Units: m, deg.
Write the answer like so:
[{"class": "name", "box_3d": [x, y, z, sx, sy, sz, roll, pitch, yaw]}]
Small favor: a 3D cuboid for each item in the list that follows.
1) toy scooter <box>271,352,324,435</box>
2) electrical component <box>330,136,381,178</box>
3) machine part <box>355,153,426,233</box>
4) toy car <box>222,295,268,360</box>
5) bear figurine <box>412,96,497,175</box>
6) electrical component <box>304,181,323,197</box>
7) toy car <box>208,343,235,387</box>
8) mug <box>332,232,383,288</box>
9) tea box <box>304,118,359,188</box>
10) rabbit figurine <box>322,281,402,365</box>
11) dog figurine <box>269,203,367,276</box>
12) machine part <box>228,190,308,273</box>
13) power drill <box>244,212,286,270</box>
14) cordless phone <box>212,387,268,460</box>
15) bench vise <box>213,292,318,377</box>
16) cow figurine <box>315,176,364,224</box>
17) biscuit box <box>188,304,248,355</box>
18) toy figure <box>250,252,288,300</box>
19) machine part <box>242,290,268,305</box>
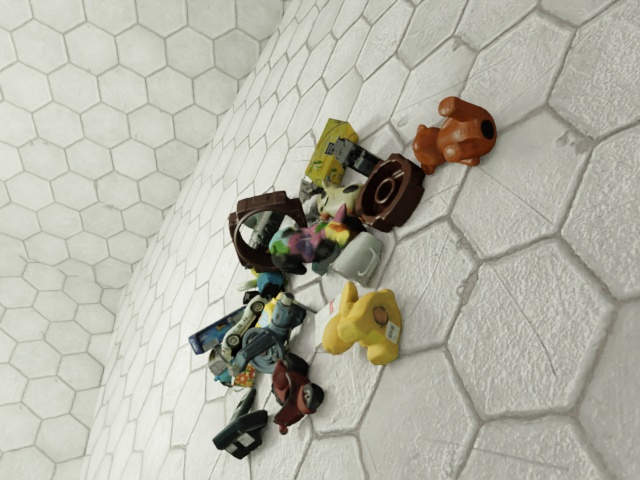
[{"class": "toy scooter", "box_3d": [-0.064, 0.339, 1.168, 0.135, 0.075, 0.184, -60, 30, 7]}, {"class": "electrical component", "box_3d": [0.097, -0.191, 1.286, 0.058, 0.115, 0.134, -61, 23, 13]}, {"class": "machine part", "box_3d": [0.153, -0.101, 1.166, 0.179, 0.056, 0.179, -42, 34, 37]}, {"class": "toy car", "box_3d": [-0.206, 0.240, 1.471, 0.202, 0.056, 0.073, -54, -20, -31]}, {"class": "bear figurine", "box_3d": [0.229, -0.190, 1.019, 0.196, 0.132, 0.120, -4, 91, 55]}, {"class": "electrical component", "box_3d": [-0.003, -0.172, 1.541, 0.102, 0.045, 0.078, -52, 29, 25]}, {"class": "toy car", "box_3d": [-0.263, 0.340, 1.515, 0.161, 0.103, 0.109, -43, 34, 42]}, {"class": "mug", "box_3d": [0.089, 0.037, 1.136, 0.107, 0.081, 0.110, -60, 17, -9]}, {"class": "tea box", "box_3d": [0.034, -0.227, 1.439, 0.068, 0.098, 0.169, 19, 84, 26]}, {"class": "rabbit figurine", "box_3d": [0.064, 0.158, 1.029, 0.173, 0.122, 0.162, -38, 32, 45]}, {"class": "dog figurine", "box_3d": [-0.003, -0.004, 1.237, 0.219, 0.191, 0.108, 133, 137, -57]}, {"class": "machine part", "box_3d": [-0.132, -0.019, 1.431, 0.087, 0.201, 0.201, -98, -5, -60]}, {"class": "power drill", "box_3d": [-0.182, -0.040, 1.598, 0.232, 0.086, 0.207, -59, 18, 7]}, {"class": "cordless phone", "box_3d": [-0.175, 0.423, 1.316, 0.146, 0.088, 0.184, -47, 12, 34]}, {"class": "bench vise", "box_3d": [-0.125, 0.236, 1.254, 0.240, 0.129, 0.223, -29, -25, -55]}, {"class": "cow figurine", "box_3d": [0.051, -0.098, 1.325, 0.195, 0.085, 0.127, -6, 60, 58]}, {"class": "biscuit box", "box_3d": [-0.272, 0.251, 1.523, 0.203, 0.059, 0.063, -27, 2, -36]}, {"class": "toy figure", "box_3d": [-0.138, 0.101, 1.518, 0.089, 0.082, 0.180, -42, 23, 9]}, {"class": "machine part", "box_3d": [-0.194, 0.167, 1.583, 0.139, 0.084, 0.039, 151, 107, -68]}]
